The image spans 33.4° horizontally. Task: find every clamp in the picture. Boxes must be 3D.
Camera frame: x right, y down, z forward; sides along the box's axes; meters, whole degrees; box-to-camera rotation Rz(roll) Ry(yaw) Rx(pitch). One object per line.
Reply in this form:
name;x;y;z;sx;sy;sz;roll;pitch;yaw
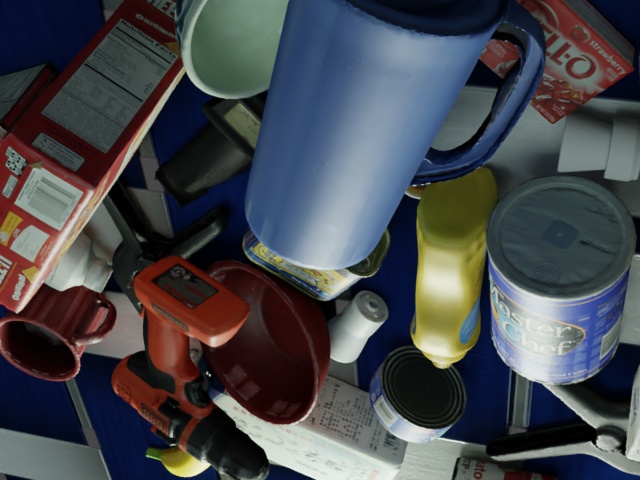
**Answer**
clamp;0.257;0.177;0.980;0.210;0.036;0.165;18;137;4
clamp;-0.141;0.012;0.977;0.120;0.039;0.171;17;139;13

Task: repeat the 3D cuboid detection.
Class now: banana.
banana;-0.138;0.217;1.176;0.069;0.037;0.198;27;137;-8

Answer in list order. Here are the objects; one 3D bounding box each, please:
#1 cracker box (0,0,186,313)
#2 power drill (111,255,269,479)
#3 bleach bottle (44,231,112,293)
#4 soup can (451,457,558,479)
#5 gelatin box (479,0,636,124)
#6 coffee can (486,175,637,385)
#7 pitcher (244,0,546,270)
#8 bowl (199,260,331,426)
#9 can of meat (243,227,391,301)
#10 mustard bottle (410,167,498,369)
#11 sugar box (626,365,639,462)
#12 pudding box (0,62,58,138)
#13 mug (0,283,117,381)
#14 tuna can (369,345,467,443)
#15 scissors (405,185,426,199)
cracker box;-0.172;-0.074;0.776;0.072;0.213;0.164;33;135;-9
power drill;-0.112;0.120;0.963;0.185;0.057;0.188;31;132;22
bleach bottle;-0.317;-0.012;1.006;0.250;0.068;0.103;26;137;-8
soup can;0.182;0.261;1.070;0.102;0.068;0.068;10;136;13
gelatin box;0.156;-0.130;0.722;0.089;0.030;0.073;38;134;-17
coffee can;0.178;0.033;0.800;0.103;0.102;0.140;7;149;15
pitcher;0.034;-0.089;0.729;0.149;0.144;0.243;51;143;26
bowl;-0.042;0.085;0.968;0.162;0.055;0.162;24;126;37
can of meat;-0.006;0.001;0.887;0.102;0.057;0.084;32;150;-9
mustard bottle;0.105;0.037;0.860;0.058;0.096;0.192;11;136;12
sugar box;0.287;0.093;0.845;0.048;0.093;0.176;12;137;11
pudding box;-0.275;-0.099;0.883;0.114;0.090;0.039;-7;128;28
mug;-0.254;0.079;1.054;0.117;0.081;0.093;-3;131;25
tuna can;0.089;0.141;0.976;0.086;0.086;0.034;26;139;-5
scissors;0.003;-0.088;0.835;0.201;0.016;0.096;35;135;-13
